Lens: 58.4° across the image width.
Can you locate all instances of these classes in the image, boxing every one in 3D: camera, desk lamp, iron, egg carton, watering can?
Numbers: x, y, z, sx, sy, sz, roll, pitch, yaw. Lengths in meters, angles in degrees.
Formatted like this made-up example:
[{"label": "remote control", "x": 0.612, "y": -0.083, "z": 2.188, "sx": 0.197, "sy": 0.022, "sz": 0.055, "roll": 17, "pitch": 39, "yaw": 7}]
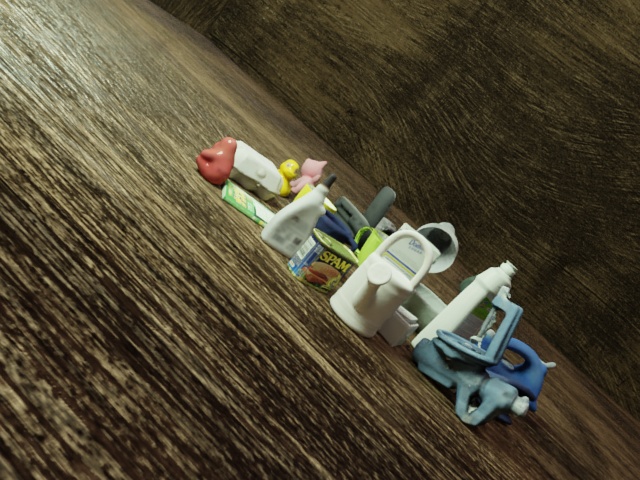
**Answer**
[{"label": "camera", "x": 0.184, "y": -0.014, "z": 1.701, "sx": 0.143, "sy": 0.100, "sz": 0.136, "roll": 36, "pitch": 13, "yaw": -22}, {"label": "desk lamp", "x": 0.270, "y": 0.044, "z": 1.496, "sx": 0.118, "sy": 0.213, "sz": 0.203, "roll": 42, "pitch": 12, "yaw": 6}, {"label": "iron", "x": 0.405, "y": 0.271, "z": 1.277, "sx": 0.259, "sy": 0.141, "sz": 0.118, "roll": 36, "pitch": 13, "yaw": -20}, {"label": "egg carton", "x": -0.151, "y": -0.154, "z": 1.258, "sx": 0.151, "sy": 0.069, "sz": 0.107, "roll": 32, "pitch": 15, "yaw": -33}, {"label": "watering can", "x": 0.115, "y": 0.069, "z": 0.987, "sx": 0.101, "sy": 0.194, "sz": 0.173, "roll": 39, "pitch": 12, "yaw": -5}]

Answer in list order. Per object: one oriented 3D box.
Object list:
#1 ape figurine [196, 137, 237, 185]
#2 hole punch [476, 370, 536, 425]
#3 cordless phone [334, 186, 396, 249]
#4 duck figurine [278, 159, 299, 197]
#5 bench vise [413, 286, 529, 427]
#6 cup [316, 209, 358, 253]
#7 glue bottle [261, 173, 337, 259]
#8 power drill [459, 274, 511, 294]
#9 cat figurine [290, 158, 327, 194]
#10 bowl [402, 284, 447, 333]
[{"label": "ape figurine", "x": -0.191, "y": -0.158, "z": 1.099, "sx": 0.078, "sy": 0.092, "sz": 0.076, "roll": 30, "pitch": 16, "yaw": -41}, {"label": "hole punch", "x": 0.363, "y": 0.302, "z": 1.163, "sx": 0.109, "sy": 0.091, "sz": 0.101, "roll": 34, "pitch": 14, "yaw": -29}, {"label": "cordless phone", "x": 0.117, "y": -0.083, "z": 1.540, "sx": 0.094, "sy": 0.185, "sz": 0.147, "roll": 25, "pitch": 20, "yaw": -51}, {"label": "duck figurine", "x": -0.089, "y": -0.166, "z": 1.448, "sx": 0.078, "sy": 0.086, "sz": 0.104, "roll": 36, "pitch": 13, "yaw": -19}, {"label": "bench vise", "x": 0.300, "y": 0.204, "z": 1.013, "sx": 0.207, "sy": 0.219, "sz": 0.122, "roll": 43, "pitch": 12, "yaw": 12}, {"label": "cup", "x": 0.010, "y": 0.004, "z": 1.134, "sx": 0.117, "sy": 0.095, "sz": 0.092, "roll": 44, "pitch": 13, "yaw": 15}, {"label": "glue bottle", "x": -0.027, "y": -0.050, "z": 1.028, "sx": 0.078, "sy": 0.173, "sz": 0.037, "roll": 35, "pitch": 13, "yaw": -23}, {"label": "power drill", "x": 0.363, "y": 0.158, "z": 1.387, "sx": 0.075, "sy": 0.208, "sz": 0.230, "roll": 47, "pitch": 14, "yaw": 26}, {"label": "cat figurine", "x": -0.026, "y": -0.178, "z": 1.604, "sx": 0.067, "sy": 0.117, "sz": 0.127, "roll": 36, "pitch": 13, "yaw": -20}, {"label": "bowl", "x": 0.240, "y": 0.169, "z": 1.296, "sx": 0.168, "sy": 0.074, "sz": 0.167, "roll": 39, "pitch": 12, "yaw": -10}]
